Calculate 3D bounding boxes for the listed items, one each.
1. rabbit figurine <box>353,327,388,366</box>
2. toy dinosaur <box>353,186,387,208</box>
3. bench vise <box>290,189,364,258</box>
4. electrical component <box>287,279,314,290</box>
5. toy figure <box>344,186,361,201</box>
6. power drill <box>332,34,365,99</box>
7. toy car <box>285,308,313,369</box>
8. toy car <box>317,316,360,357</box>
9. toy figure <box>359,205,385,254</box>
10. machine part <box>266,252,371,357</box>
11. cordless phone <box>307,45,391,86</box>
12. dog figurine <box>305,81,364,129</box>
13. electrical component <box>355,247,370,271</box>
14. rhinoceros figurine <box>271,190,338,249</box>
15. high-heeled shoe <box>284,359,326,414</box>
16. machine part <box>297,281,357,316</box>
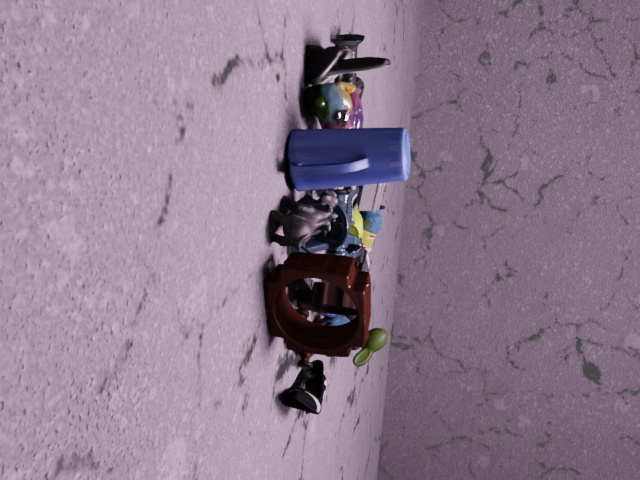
[{"bbox_3d":[0.125,0.314,1.683,0.121,0.170,0.159,46,50,-70],"label":"rabbit figurine"},{"bbox_3d":[0.123,-0.180,1.636,0.471,0.105,0.198,14,86,-64],"label":"toy dinosaur"},{"bbox_3d":[0.006,0.000,1.237,0.240,0.129,0.223,-18,127,-50],"label":"bench vise"},{"bbox_3d":[-0.045,0.090,1.163,0.094,0.063,0.021,67,32,-64],"label":"electrical component"},{"bbox_3d":[0.056,-0.115,1.405,0.154,0.058,0.064,-47,162,-43],"label":"toy figure"},{"bbox_3d":[0.075,-0.423,1.406,0.232,0.086,0.207,-65,152,-56],"label":"power drill"},{"bbox_3d":[-0.035,0.240,1.284,0.201,0.053,0.089,73,23,-53],"label":"toy car"},{"bbox_3d":[0.041,0.249,1.459,0.161,0.103,0.109,-16,106,-33],"label":"toy car"},{"bbox_3d":[0.129,-0.027,1.585,0.082,0.089,0.180,16,98,-32],"label":"toy figure"},{"bbox_3d":[0.000,0.127,1.077,0.087,0.201,0.201,-63,153,-60],"label":"machine part"},{"bbox_3d":[0.071,-0.392,1.194,0.146,0.184,0.088,-45,134,-67],"label":"cordless phone"},{"bbox_3d":[0.046,-0.239,1.225,0.191,0.109,0.219,-24,108,-68],"label":"dog figurine"},{"bbox_3d":[0.101,0.099,1.505,0.114,0.058,0.134,71,29,-54],"label":"electrical component"},{"bbox_3d":[-0.025,-0.050,1.099,0.190,0.112,0.073,-47,139,-54],"label":"rhinoceros figurine"},{"bbox_3d":[-0.024,0.341,1.298,0.248,0.086,0.145,82,21,-66],"label":"high-heeled shoe"},{"bbox_3d":[0.029,0.137,1.248,0.179,0.180,0.056,50,46,-70],"label":"machine part"}]
